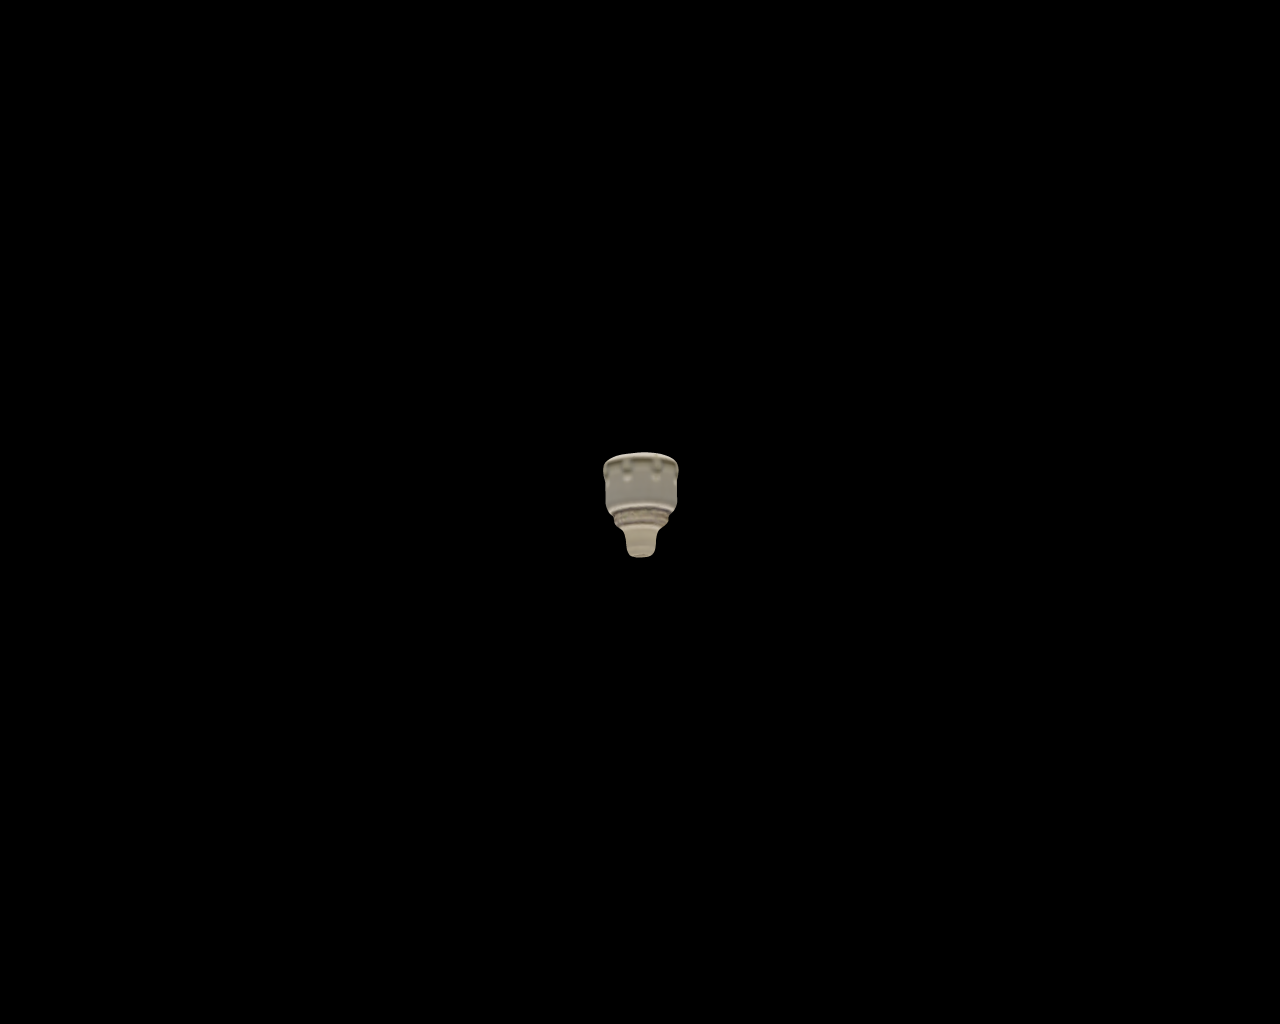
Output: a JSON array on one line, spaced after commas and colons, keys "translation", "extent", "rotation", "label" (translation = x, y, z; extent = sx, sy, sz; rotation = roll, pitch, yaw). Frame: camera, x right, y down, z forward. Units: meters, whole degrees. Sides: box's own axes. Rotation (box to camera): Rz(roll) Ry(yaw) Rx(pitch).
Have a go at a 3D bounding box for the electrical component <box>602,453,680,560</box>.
[{"translation": [0.001, -0.003, 0.650], "extent": [0.048, 0.062, 0.048], "rotation": [0, -11, 0], "label": "electrical component"}]
